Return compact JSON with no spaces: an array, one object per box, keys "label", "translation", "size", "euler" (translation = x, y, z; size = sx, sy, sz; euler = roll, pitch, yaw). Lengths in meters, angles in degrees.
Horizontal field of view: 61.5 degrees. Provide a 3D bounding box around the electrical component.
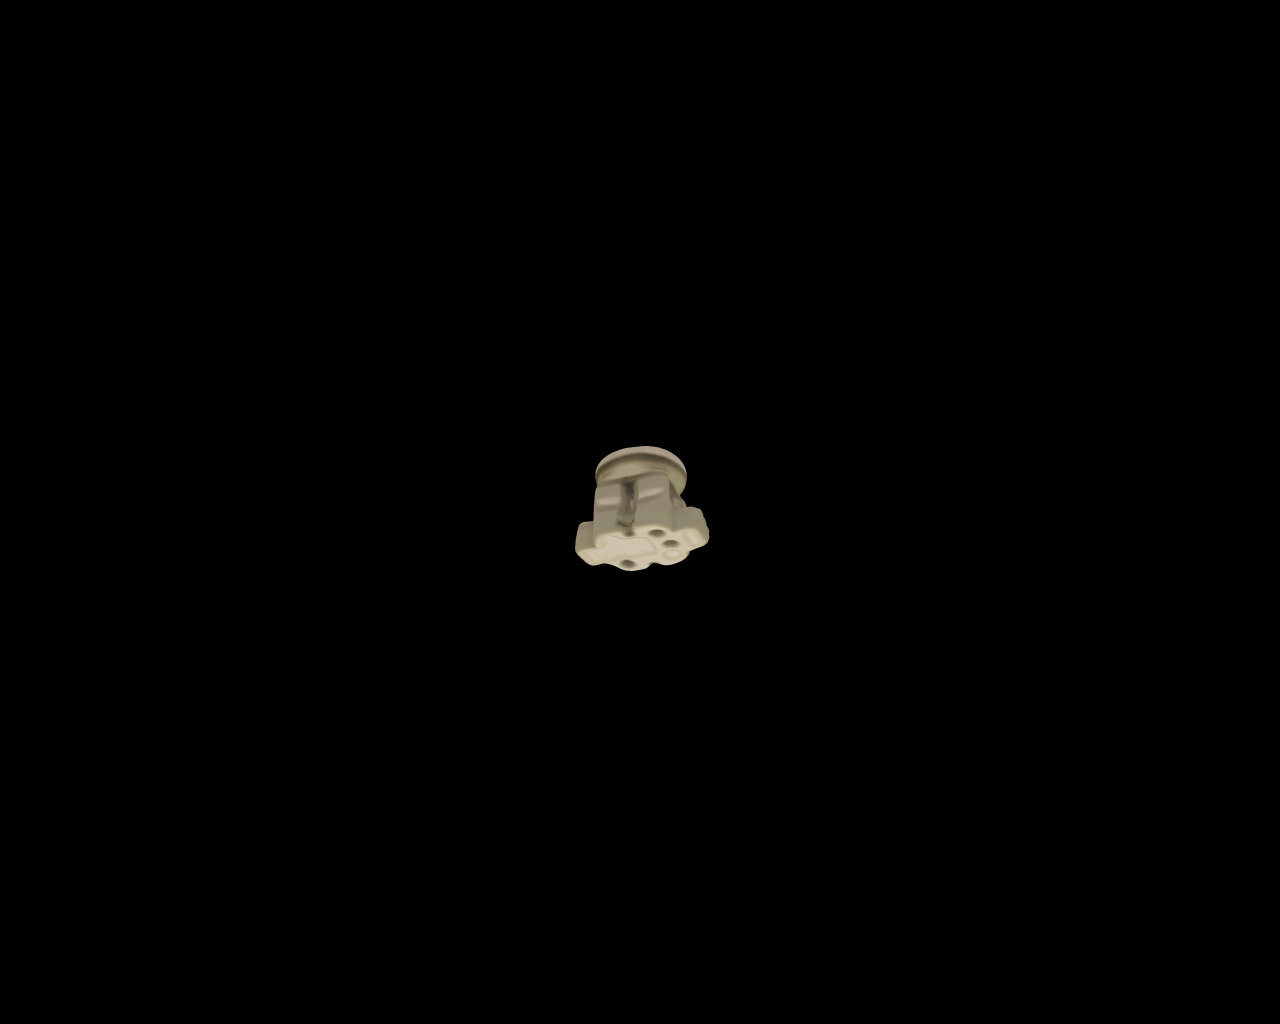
[{"label":"electrical component","translation":[0.001,-0.003,0.650],"size":[0.078,0.057,0.058],"euler":[-11,-32,18]}]
